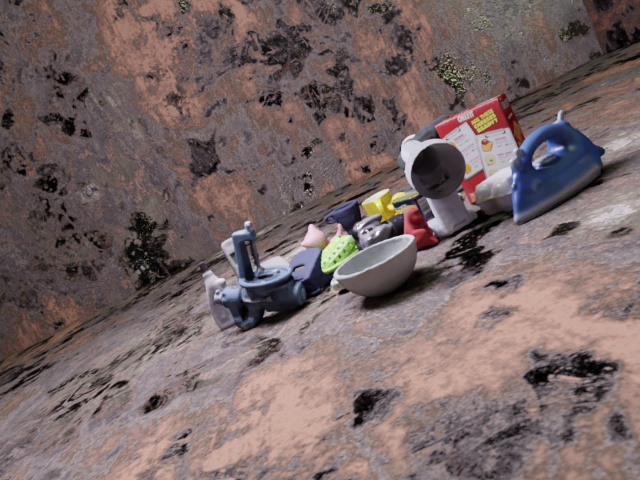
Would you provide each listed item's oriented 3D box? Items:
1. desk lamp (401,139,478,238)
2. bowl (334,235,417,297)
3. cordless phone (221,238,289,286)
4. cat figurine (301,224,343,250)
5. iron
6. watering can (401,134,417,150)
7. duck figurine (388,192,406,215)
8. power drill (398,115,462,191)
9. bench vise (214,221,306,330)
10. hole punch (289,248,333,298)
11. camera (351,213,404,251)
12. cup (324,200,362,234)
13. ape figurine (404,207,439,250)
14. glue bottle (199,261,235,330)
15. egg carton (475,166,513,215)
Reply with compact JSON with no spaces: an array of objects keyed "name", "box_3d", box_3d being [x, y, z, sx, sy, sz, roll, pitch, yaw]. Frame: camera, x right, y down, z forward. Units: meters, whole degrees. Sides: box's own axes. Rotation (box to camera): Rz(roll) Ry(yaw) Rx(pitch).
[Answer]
[{"name":"desk lamp","box_3d":[0.248,-0.118,1.239,0.118,0.213,0.203,-27,9,0]},{"name":"bowl","box_3d":[0.115,0.059,1.068,0.167,0.075,0.167,-26,9,5]},{"name":"cordless phone","box_3d":[-0.161,0.063,1.478,0.148,0.185,0.094,-31,10,-24]},{"name":"cat figurine","box_3d":[0.014,0.005,1.518,0.128,0.118,0.067,-28,9,-9]},{"name":"iron","box_3d":[0.433,-0.148,1.112,0.259,0.141,0.118,-32,11,-29]},{"name":"watering can","box_3d":[0.310,-0.224,1.721,0.100,0.194,0.173,-24,10,16]},{"name":"duck figurine","box_3d":[0.229,-0.087,1.529,0.104,0.086,0.078,-21,11,32]},{"name":"power drill","box_3d":[0.329,-0.225,1.628,0.230,0.208,0.075,-32,11,-31]},{"name":"bench vise","box_3d":[-0.160,0.081,1.261,0.207,0.220,0.121,-26,9,6]},{"name":"hole punch","box_3d":[-0.035,0.079,1.331,0.108,0.091,0.101,-18,13,44]},{"name":"camera","box_3d":[0.151,-0.014,1.293,0.137,0.101,0.143,-28,9,-9]},{"name":"cup","box_3d":[0.079,-0.056,1.752,0.117,0.095,0.092,-25,9,9]},{"name":"ape figurine","box_3d":[0.210,-0.029,1.235,0.076,0.092,0.078,-19,12,40]},{"name":"glue bottle","box_3d":[-0.247,0.129,1.390,0.078,0.173,0.037,-25,9,9]},{"name":"egg carton","box_3d":[0.404,-0.112,1.222,0.151,0.069,0.107,-32,11,-30]}]
